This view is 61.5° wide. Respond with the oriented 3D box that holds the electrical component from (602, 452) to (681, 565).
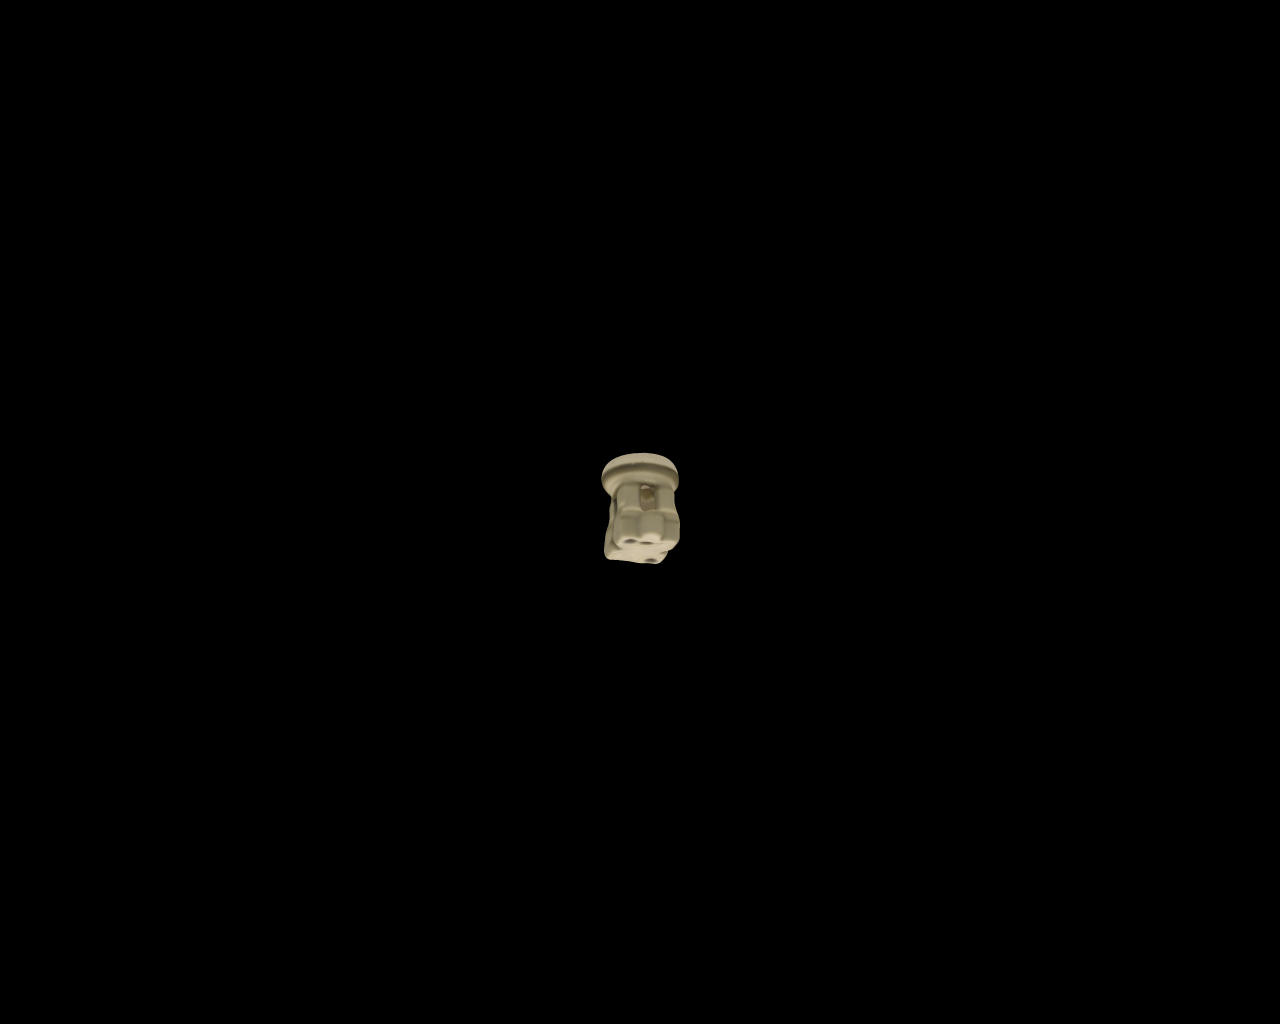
[{"bbox_3d":[0.001,-0.003,0.650,0.048,0.055,0.066,6,-23,-14],"label":"electrical component"}]
